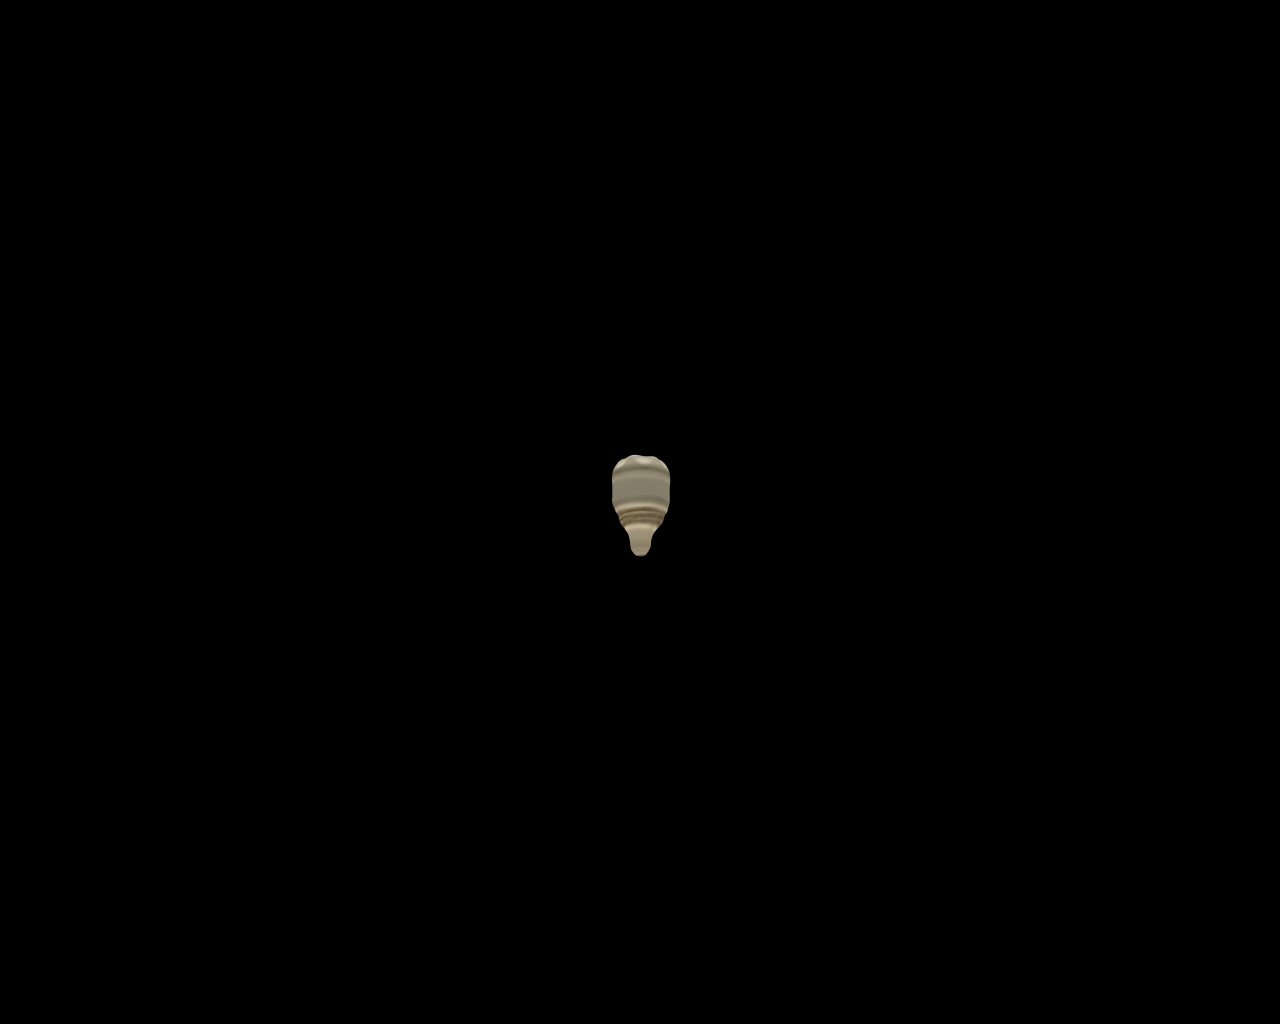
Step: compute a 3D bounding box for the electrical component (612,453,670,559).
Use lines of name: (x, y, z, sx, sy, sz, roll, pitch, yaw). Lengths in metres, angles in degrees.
electrical component: (0.001, -0.003, 0.650, 0.035, 0.061, 0.035, 0, -17, 0)
